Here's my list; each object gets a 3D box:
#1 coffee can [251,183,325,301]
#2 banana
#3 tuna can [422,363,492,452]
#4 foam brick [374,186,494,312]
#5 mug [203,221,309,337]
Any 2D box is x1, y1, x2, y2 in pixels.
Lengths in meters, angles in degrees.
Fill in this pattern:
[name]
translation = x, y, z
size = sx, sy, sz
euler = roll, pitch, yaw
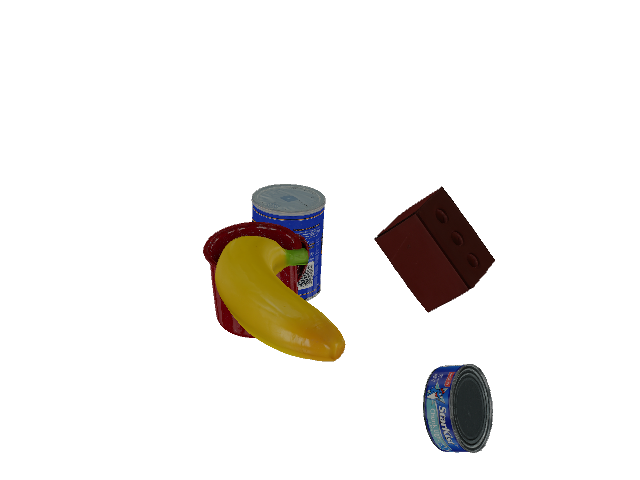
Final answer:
[coffee can]
translation = -0.047, 0.004, 1.504
size = 0.103, 0.140, 0.103
euler = 2, 24, -1
[banana]
translation = -0.031, 0.029, 0.675
size = 0.069, 0.037, 0.198
euler = -3, 17, -6
[tuna can]
translation = 0.134, 0.164, 1.043
size = 0.034, 0.086, 0.085
euler = -8, -4, 34
[foam brick]
translation = 0.093, 0.008, 0.866
size = 0.051, 0.078, 0.052
euler = -33, 5, 40
[mug]
translation = -0.055, 0.035, 1.037
size = 0.093, 0.081, 0.117
euler = 23, 40, 35
